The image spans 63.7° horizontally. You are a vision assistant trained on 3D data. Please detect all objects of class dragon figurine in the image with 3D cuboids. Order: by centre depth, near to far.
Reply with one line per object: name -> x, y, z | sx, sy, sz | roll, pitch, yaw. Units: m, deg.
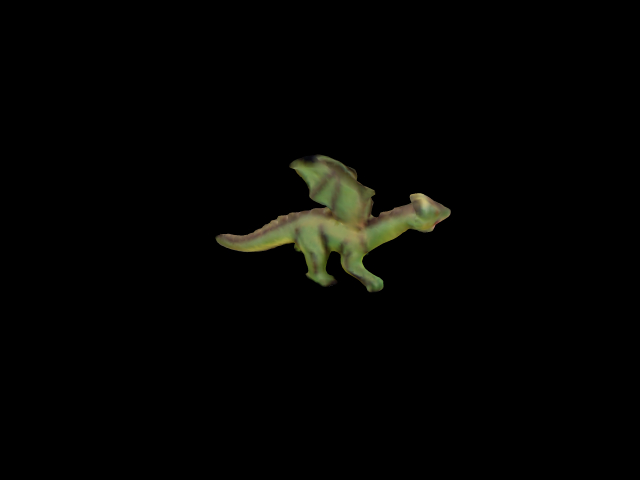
dragon figurine -> 0.003, -0.043, 0.850 | 0.410, 0.237, 0.125 | 8, 41, 9
